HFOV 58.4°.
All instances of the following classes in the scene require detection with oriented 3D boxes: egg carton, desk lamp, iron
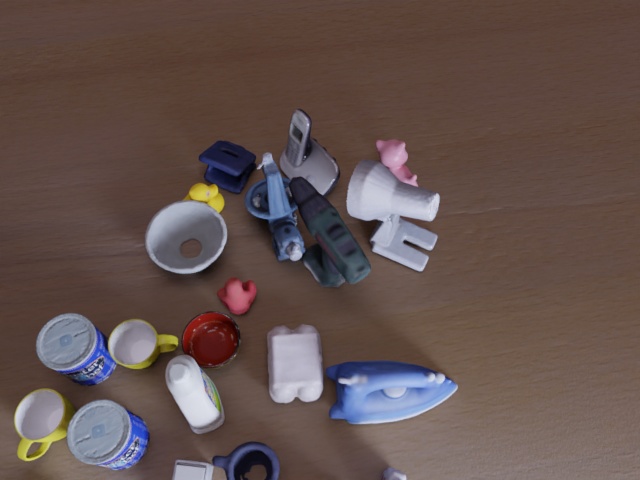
[{"bbox_3d":[-0.047,0.238,1.107,0.107,0.069,0.150,-4,65,-4],"label":"egg carton"},{"bbox_3d":[0.154,-0.056,1.177,0.203,0.213,0.118,24,66,9],"label":"desk lamp"},{"bbox_3d":[0.143,0.267,1.062,0.258,0.141,0.118,-4,64,-4],"label":"iron"}]

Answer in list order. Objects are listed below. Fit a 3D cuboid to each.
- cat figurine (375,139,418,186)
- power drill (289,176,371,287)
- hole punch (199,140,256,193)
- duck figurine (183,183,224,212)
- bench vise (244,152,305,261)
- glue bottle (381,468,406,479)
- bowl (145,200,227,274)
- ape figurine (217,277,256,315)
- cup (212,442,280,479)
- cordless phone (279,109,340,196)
[{"bbox_3d":[0.176,-0.171,1.286,0.067,0.118,0.127,-28,69,-15],"label":"cat figurine"},{"bbox_3d":[0.011,0.004,1.145,0.076,0.208,0.229,-34,70,-17],"label":"power drill"},{"bbox_3d":[-0.207,-0.178,1.288,0.108,0.091,0.101,23,66,9],"label":"hole punch"},{"bbox_3d":[-0.263,-0.089,1.245,0.105,0.086,0.077,-23,67,-12],"label":"duck figurine"},{"bbox_3d":[-0.074,-0.070,1.170,0.122,0.220,0.207,-36,71,-17],"label":"bench vise"},{"bbox_3d":[0.124,0.424,0.968,0.037,0.173,0.078,13,65,5],"label":"glue bottle"},{"bbox_3d":[-0.276,0.004,1.207,0.167,0.075,0.167,1,64,-2],"label":"bowl"},{"bbox_3d":[-0.169,0.105,1.153,0.078,0.092,0.076,2,64,-1],"label":"ape figurine"},{"bbox_3d":[-0.129,0.406,1.009,0.117,0.095,0.092,12,64,3],"label":"cup"},{"bbox_3d":[-0.021,-0.188,1.248,0.094,0.185,0.147,-41,72,-19],"label":"cordless phone"}]
